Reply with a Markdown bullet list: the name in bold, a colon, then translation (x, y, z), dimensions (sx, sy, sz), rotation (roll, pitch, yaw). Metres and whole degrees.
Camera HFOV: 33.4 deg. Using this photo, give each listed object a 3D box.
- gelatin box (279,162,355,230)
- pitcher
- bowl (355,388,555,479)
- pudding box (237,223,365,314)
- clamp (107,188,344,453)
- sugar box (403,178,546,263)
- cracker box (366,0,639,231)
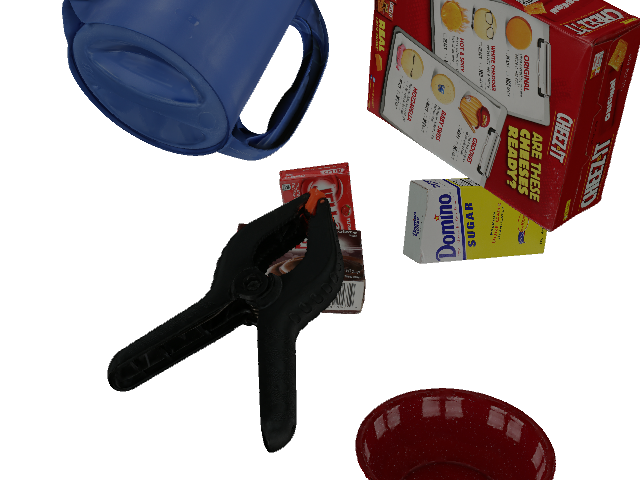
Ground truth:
- **gelatin box**: translation (-0.002, -0.034, 1.113), dimensions (0.073, 0.089, 0.030), rotation (-6, 30, 1)
- **pitcher**: translation (-0.067, -0.186, 0.816), dimensions (0.145, 0.242, 0.149), rotation (14, -31, 26)
- **bowl**: translation (0.108, 0.190, 0.877), dimensions (0.162, 0.055, 0.162), rotation (1, 29, -1)
- **pudding box**: translation (-0.019, 0.023, 0.919), dimensions (0.113, 0.039, 0.090), rotation (5, 29, -3)
- **clamp**: translation (-0.030, 0.043, 0.623), dimensions (0.120, 0.171, 0.039), rotation (28, -25, 25)
- **sugar box**: translation (0.186, -0.026, 1.255), dimensions (0.176, 0.093, 0.048), rotation (-6, 21, -26)
- **cracker box**: translation (0.133, -0.133, 0.831), dimensions (0.072, 0.164, 0.214), rotation (-28, 48, -30)
